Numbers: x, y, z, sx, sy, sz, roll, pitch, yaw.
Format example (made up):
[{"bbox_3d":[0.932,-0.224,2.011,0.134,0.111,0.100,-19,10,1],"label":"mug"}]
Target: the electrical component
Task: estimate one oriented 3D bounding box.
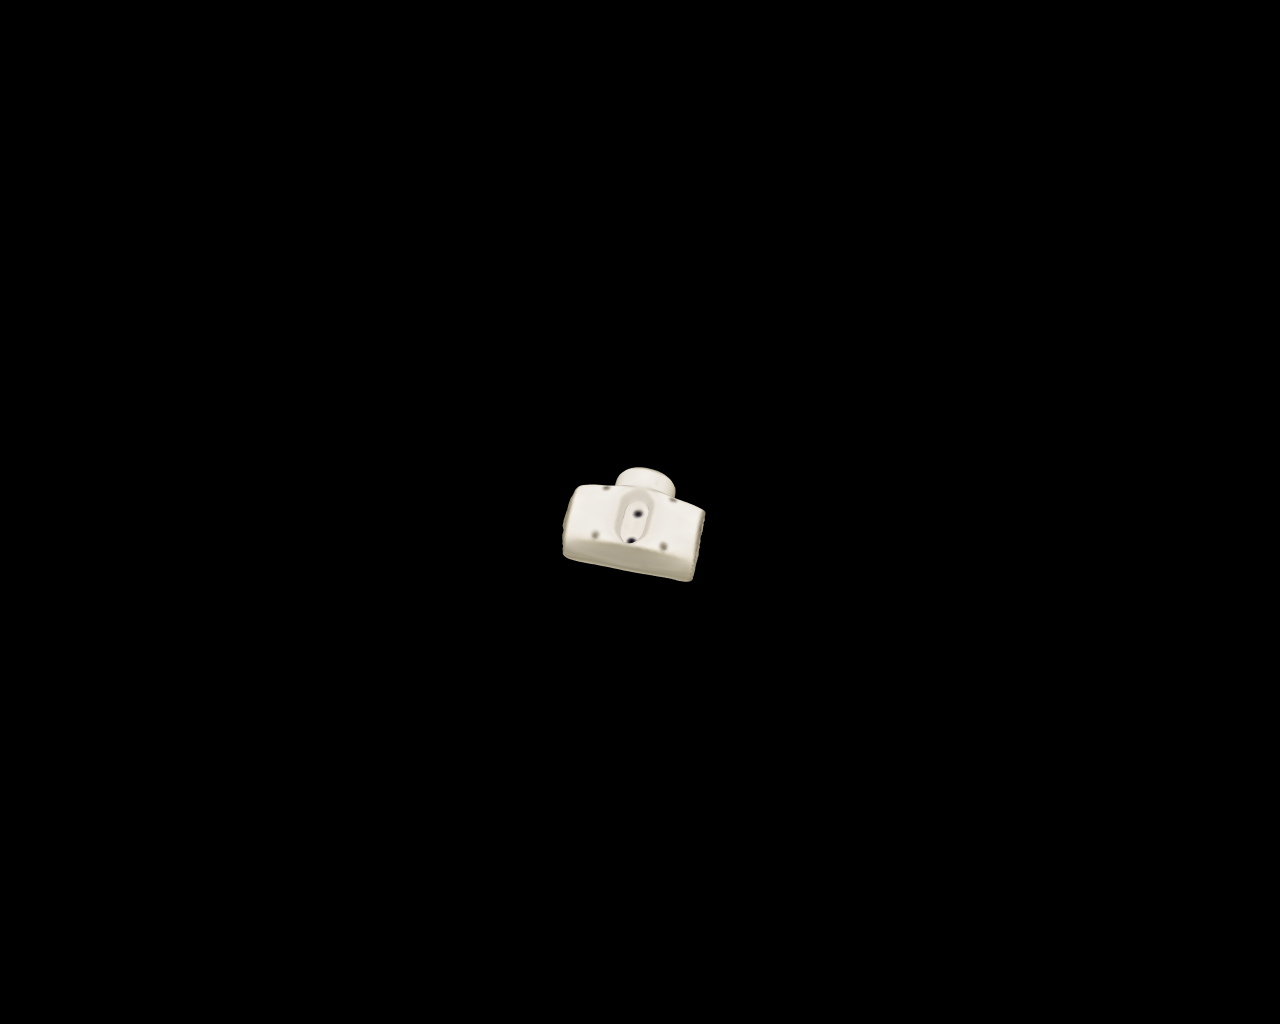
[{"bbox_3d":[0.001,-0.003,0.650,0.077,0.079,0.043,11,-30,7],"label":"electrical component"}]
